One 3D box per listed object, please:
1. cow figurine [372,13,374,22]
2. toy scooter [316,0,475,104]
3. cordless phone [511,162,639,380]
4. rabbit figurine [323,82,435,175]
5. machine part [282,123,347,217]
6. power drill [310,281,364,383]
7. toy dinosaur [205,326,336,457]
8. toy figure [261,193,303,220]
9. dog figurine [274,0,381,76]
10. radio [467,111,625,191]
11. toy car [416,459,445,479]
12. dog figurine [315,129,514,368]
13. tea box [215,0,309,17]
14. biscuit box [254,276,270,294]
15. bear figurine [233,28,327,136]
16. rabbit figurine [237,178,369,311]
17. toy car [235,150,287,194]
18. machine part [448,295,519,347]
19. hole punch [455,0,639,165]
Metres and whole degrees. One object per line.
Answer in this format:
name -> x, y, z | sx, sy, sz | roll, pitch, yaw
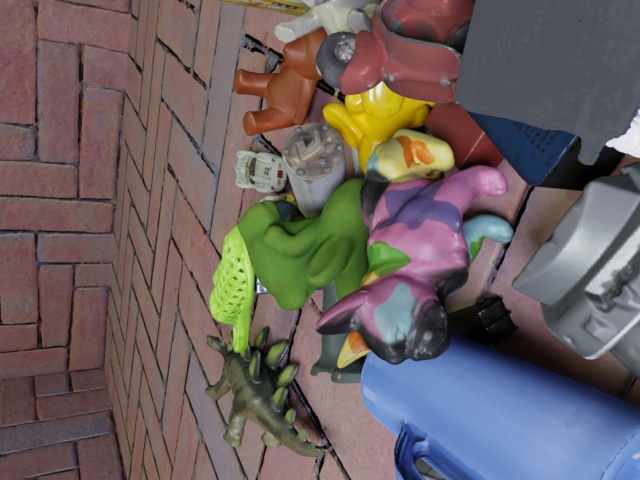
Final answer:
cow figurine -> 0.122, -0.324, 0.564 | 0.127, 0.085, 0.194 | 28, 118, 55
toy scooter -> 0.098, -0.181, 0.486 | 0.135, 0.184, 0.075 | 33, 158, 26
cordless phone -> 0.248, 0.048, 0.379 | 0.184, 0.089, 0.146 | 51, 133, 32
rabbit figurine -> 0.072, -0.138, 0.633 | 0.163, 0.122, 0.173 | 34, 139, 48
machine part -> -0.001, -0.083, 0.718 | 0.243, 0.079, 0.079 | 71, -173, -72
power drill -> 0.035, 0.087, 0.732 | 0.232, 0.086, 0.207 | -15, 81, 61
toy dinosaur -> -0.111, 0.274, 0.972 | 0.472, 0.105, 0.198 | 32, 115, 51
toy figure -> -0.065, -0.023, 0.868 | 0.180, 0.082, 0.089 | -138, 45, -70
dog figurine -> 0.049, -0.319, 0.705 | 0.121, 0.172, 0.190 | -21, 38, 54
radio -> 0.217, -0.162, 0.416 | 0.131, 0.073, 0.229 | 63, 140, 39
toy car -> 0.138, 0.250, 0.532 | 0.162, 0.103, 0.109 | -7, 84, 58
dog figurine -> 0.068, 0.012, 0.501 | 0.192, 0.219, 0.108 | 35, 159, 35
tea box -> -0.074, -0.397, 0.819 | 0.098, 0.169, 0.068 | 9, 98, 58
biscuit box -> -0.083, 0.049, 0.895 | 0.203, 0.059, 0.062 | -174, 84, -81
bear figurine -> -0.042, -0.252, 0.815 | 0.196, 0.132, 0.120 | -43, 58, 60
rabbit figurine -> -0.001, -0.002, 0.637 | 0.170, 0.121, 0.159 | -36, 45, 26
toy car -> -0.116, -0.130, 1.014 | 0.202, 0.056, 0.073 | 20, 108, 58
machine part -> 0.148, 0.101, 0.577 | 0.139, 0.039, 0.084 | -40, 52, 55
hole punch -> 0.167, -0.132, 0.363 | 0.116, 0.092, 0.142 | 21, 110, 25
